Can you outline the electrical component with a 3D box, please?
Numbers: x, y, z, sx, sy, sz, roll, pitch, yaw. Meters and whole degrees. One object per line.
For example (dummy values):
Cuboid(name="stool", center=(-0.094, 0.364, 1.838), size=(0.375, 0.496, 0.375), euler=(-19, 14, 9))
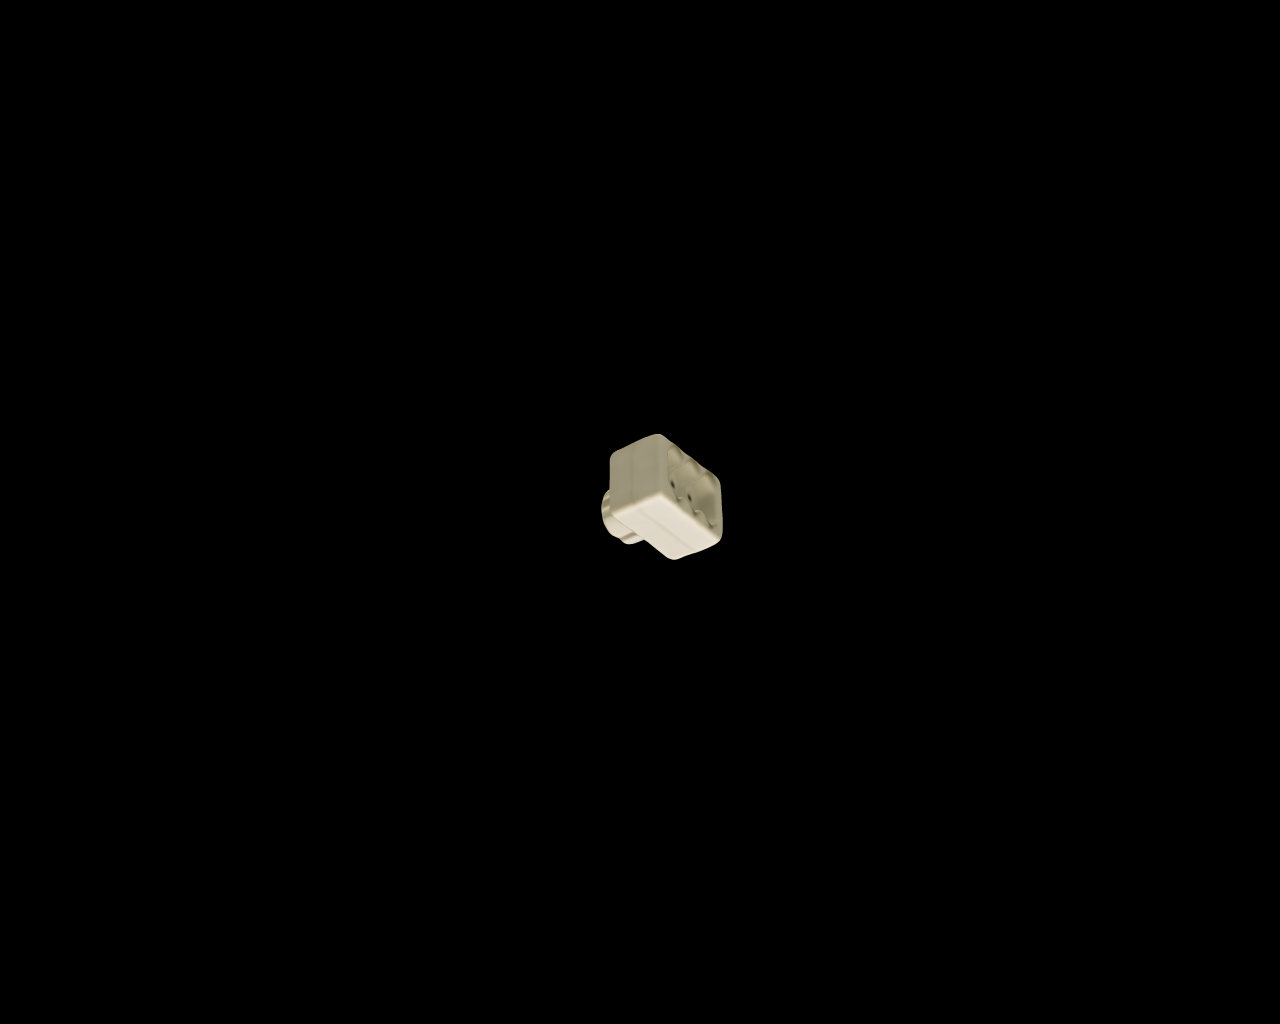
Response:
Cuboid(name="electrical component", center=(0.001, -0.003, 0.650), size=(0.076, 0.047, 0.065), euler=(-22, -39, 30))
